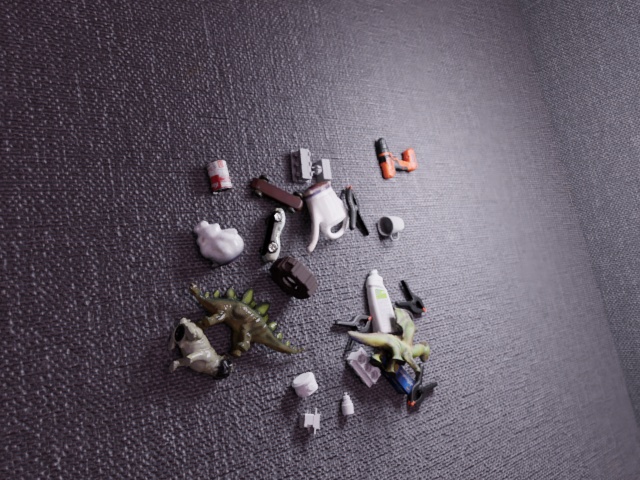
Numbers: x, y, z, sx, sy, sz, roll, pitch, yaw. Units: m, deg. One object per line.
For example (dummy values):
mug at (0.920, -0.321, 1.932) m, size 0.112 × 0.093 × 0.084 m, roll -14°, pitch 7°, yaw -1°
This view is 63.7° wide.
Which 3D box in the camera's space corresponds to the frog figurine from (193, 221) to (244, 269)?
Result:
frog figurine at (-0.329, 0.002, 1.668) m, size 0.138 × 0.123 × 0.157 m, roll -33°, pitch 109°, yaw -18°

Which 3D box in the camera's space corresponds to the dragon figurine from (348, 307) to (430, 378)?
dragon figurine at (0.278, 0.365, 1.933) m, size 0.406 × 0.120 × 0.249 m, roll 40°, pitch 44°, yaw -21°

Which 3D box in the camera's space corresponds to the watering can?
watering can at (0.006, -0.097, 1.924) m, size 0.353 × 0.103 × 0.223 m, roll -35°, pitch 100°, yaw -55°
